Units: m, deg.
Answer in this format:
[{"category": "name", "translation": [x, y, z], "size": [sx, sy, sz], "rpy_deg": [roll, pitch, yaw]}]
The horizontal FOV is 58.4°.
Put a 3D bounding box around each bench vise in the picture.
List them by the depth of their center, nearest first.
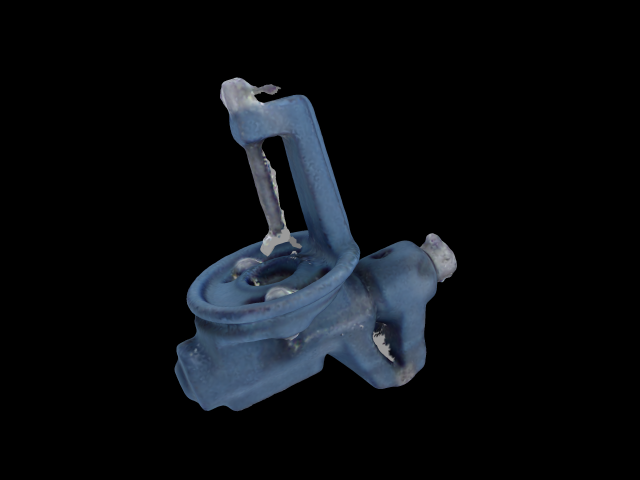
[{"category": "bench vise", "translation": [-0.004, -0.001, 0.409], "size": [0.208, 0.220, 0.121], "rpy_deg": [-12, 18, -39]}]
